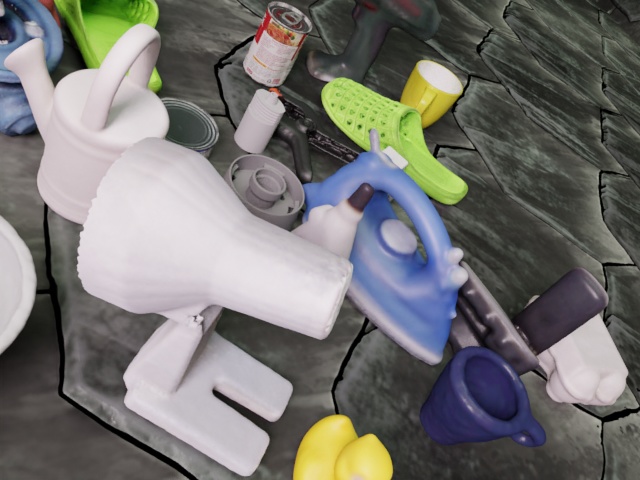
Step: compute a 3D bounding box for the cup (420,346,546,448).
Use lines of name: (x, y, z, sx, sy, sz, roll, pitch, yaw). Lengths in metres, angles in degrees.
cup: (0.156, 0.175, 0.576, 0.117, 0.095, 0.092, 40, 41, 4)

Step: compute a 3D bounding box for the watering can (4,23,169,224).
watering can: (-0.197, -0.111, 0.517, 0.173, 0.194, 0.101, 15, 46, -23)

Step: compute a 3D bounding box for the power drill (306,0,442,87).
power drill: (0.064, -0.344, 0.897, 0.230, 0.208, 0.075, 15, 46, -23)

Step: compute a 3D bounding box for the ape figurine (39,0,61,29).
ape figurine: (-0.317, -0.240, 0.628, 0.078, 0.092, 0.076, 36, 41, -1)

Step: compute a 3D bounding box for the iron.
iron: (0.093, 0.004, 0.653, 0.119, 0.141, 0.258, -19, 65, -43)

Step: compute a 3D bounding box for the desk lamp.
desk lamp: (-0.080, 0.051, 0.435, 0.203, 0.213, 0.118, 33, 41, -4)

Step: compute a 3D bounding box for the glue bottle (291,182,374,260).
glue bottle: (0.005, 0.002, 0.570, 0.037, 0.173, 0.078, -19, 65, -43)

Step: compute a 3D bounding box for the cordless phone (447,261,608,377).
cordless phone: (0.224, 0.067, 0.653, 0.094, 0.185, 0.147, -17, 63, -42)

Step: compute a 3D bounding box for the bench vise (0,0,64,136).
bench vise: (-0.324, -0.229, 0.516, 0.207, 0.219, 0.121, 33, 41, -5)

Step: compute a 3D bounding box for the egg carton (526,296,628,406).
egg carton: (0.327, 0.142, 0.744, 0.107, 0.069, 0.150, 11, 48, -27)

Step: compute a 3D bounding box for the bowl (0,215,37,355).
bowl: (-0.293, 0.045, 0.400, 0.168, 0.074, 0.167, 19, 44, -19)

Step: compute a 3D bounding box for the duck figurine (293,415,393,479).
duck figurine: (0.027, 0.192, 0.479, 0.078, 0.086, 0.104, 14, 46, -24)
